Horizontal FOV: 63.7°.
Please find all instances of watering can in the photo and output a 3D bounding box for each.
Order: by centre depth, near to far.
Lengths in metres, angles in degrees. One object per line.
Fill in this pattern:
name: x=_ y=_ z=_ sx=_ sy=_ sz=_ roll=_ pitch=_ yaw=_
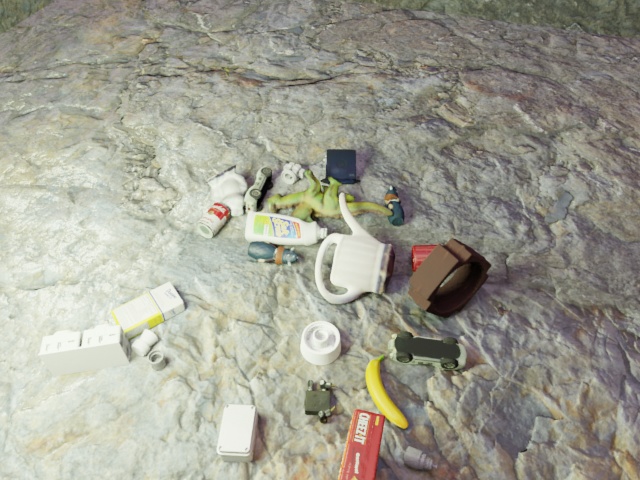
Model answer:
watering can: x=0.112 y=0.027 z=1.514 sx=0.224 sy=0.102 sz=0.354 roll=11 pitch=68 yaw=9

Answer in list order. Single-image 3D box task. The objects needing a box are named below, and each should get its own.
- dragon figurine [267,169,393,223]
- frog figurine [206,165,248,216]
dragon figurine: x=0.005 y=-0.084 z=1.672 sx=0.413 sy=0.120 sz=0.246 roll=24 pitch=68 yaw=23
frog figurine: x=-0.297 y=-0.151 z=1.729 sx=0.139 sy=0.121 sz=0.159 roll=-29 pitch=89 yaw=-35
